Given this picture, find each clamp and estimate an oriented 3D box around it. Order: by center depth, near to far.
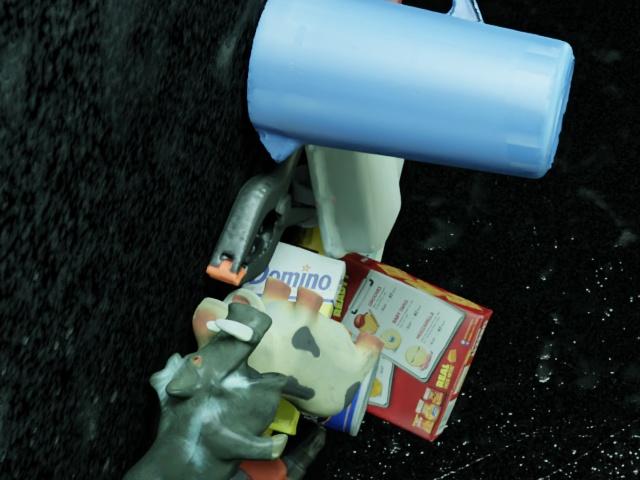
[{"bbox_3d":[-0.043,-0.041,0.949,0.209,0.036,0.165,-56,156,-51],"label":"clamp"}]

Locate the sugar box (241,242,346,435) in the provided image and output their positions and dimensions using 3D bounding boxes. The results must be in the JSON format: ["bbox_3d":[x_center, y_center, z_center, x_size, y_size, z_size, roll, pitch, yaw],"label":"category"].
[{"bbox_3d":[-0.043,0.093,1.041,0.048,0.093,0.176,79,28,-77],"label":"sugar box"}]

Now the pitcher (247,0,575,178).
[{"bbox_3d":[0.074,-0.135,0.851,0.149,0.243,0.145,89,20,-45],"label":"pitcher"}]

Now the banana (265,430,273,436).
[{"bbox_3d":[-0.077,0.248,1.338,0.069,0.037,0.198,-73,173,-49],"label":"banana"}]

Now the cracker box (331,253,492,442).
[{"bbox_3d":[0.076,0.119,1.284,0.072,0.214,0.164,-5,117,-70],"label":"cracker box"}]

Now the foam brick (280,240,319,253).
[{"bbox_3d":[-0.037,0.038,1.126,0.078,0.051,0.053,-50,154,-72],"label":"foam brick"}]

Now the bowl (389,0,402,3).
[{"bbox_3d":[0.056,-0.270,1.136,0.162,0.055,0.162,17,89,-82],"label":"bowl"}]

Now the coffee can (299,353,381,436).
[{"bbox_3d":[-0.012,0.153,1.211,0.102,0.140,0.103,17,89,-82],"label":"coffee can"}]

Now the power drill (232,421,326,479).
[{"bbox_3d":[-0.064,0.280,1.237,0.184,0.057,0.187,-51,165,-7],"label":"power drill"}]

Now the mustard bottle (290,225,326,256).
[{"bbox_3d":[-0.008,0.002,1.224,0.096,0.058,0.191,145,-33,-70],"label":"mustard bottle"}]
